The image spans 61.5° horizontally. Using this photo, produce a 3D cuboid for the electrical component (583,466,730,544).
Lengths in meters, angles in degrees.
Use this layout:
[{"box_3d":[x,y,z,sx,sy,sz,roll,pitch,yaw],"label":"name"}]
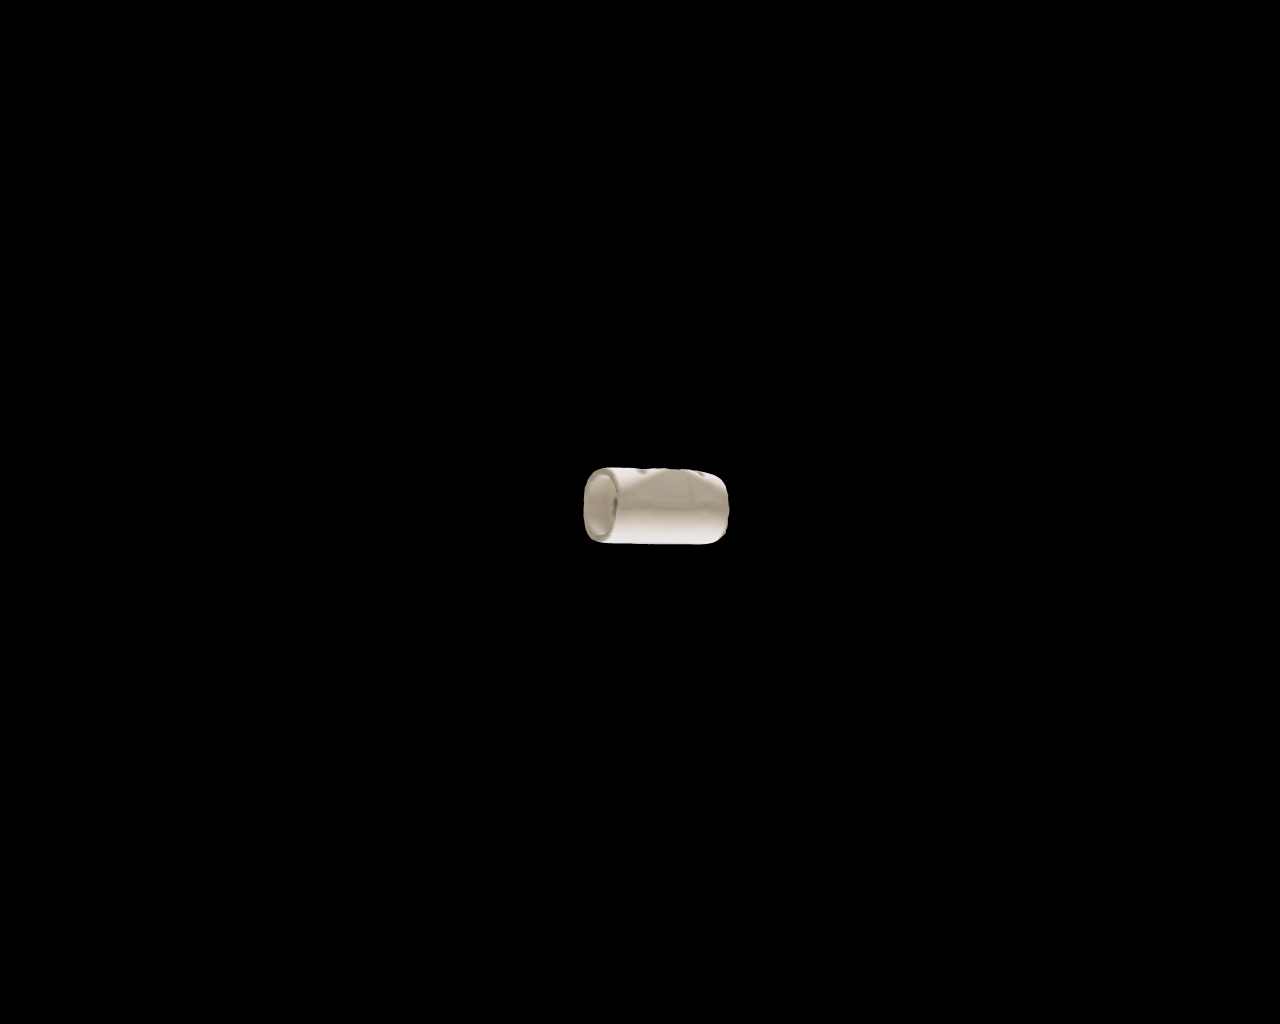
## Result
[{"box_3d":[0.001,-0.003,0.650,0.077,0.044,0.079,2,-3,-31],"label":"electrical component"}]
